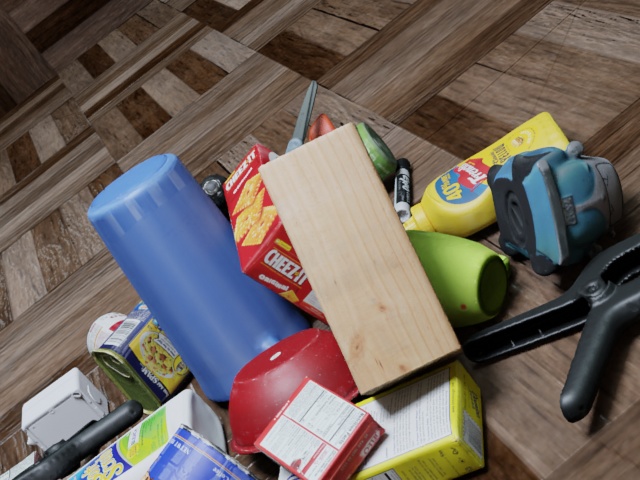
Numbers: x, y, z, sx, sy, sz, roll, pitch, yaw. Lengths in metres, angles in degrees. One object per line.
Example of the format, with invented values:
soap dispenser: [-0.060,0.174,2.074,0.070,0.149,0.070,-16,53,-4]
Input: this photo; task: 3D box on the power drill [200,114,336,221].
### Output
power drill: [-0.057,-0.081,1.323,0.187,0.057,0.184,-31,-12,1]

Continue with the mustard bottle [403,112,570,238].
mustard bottle: [0.167,-0.053,1.090,0.192,0.058,0.096,-31,30,12]

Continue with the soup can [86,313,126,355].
soup can: [-0.230,0.127,1.271,0.068,0.068,0.102,-47,27,-19]

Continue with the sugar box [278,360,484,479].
sugar box: [0.048,0.174,0.881,0.176,0.048,0.093,-29,26,24]

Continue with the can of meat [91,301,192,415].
can of meat: [-0.188,0.129,1.181,0.058,0.102,0.083,-3,40,48]

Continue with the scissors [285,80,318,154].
scissors: [-0.015,-0.097,1.238,0.096,0.016,0.201,19,69,28]

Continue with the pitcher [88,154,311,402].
pitcher: [-0.132,0.036,1.101,0.149,0.242,0.145,-26,20,23]

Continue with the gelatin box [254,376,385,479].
gelatin box: [0.000,0.161,0.866,0.073,0.030,0.089,-52,39,-13]

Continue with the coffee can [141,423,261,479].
coffee can: [-0.118,0.240,0.891,0.140,0.102,0.103,-53,30,-15]

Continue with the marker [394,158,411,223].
marker: [0.095,-0.060,1.232,0.020,0.020,0.121,-26,28,20]

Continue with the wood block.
wood block: [0.036,0.018,0.901,0.090,0.206,0.090,-26,-11,4]

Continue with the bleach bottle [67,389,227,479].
bleach bottle: [-0.210,0.253,1.051,0.251,0.068,0.102,-36,25,8]

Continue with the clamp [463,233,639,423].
clamp: [0.221,0.053,0.873,0.209,0.036,0.165,-42,23,-15]

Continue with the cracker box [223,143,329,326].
cracker box: [-0.007,0.001,1.083,0.072,0.164,0.214,-50,23,15]

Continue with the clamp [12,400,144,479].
clamp: [-0.262,0.224,1.119,0.120,0.039,0.171,-40,-1,41]

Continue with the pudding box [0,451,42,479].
pudding box: [-0.335,0.294,1.163,0.090,0.039,0.113,-36,24,3]

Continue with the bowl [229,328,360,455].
bowl: [-0.026,0.128,0.983,0.162,0.055,0.162,-30,8,5]
